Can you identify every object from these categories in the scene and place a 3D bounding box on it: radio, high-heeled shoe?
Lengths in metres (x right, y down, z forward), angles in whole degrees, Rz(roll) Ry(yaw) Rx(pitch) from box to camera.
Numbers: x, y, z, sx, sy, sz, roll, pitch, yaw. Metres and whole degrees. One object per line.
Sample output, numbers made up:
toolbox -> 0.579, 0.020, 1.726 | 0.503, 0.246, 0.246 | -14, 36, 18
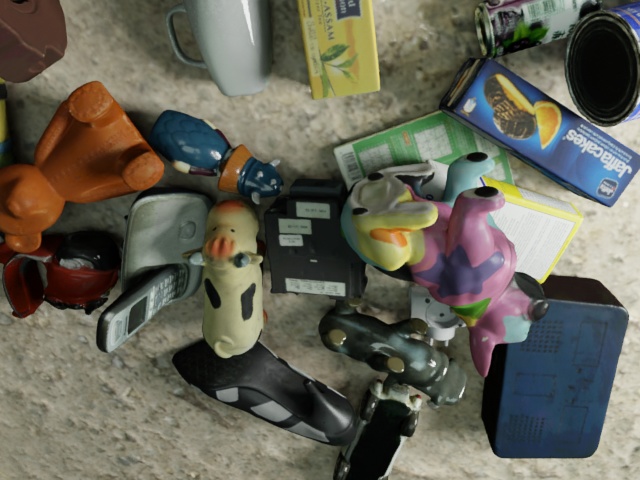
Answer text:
radio -> 0.278, 0.156, 0.654 | 0.131, 0.073, 0.229 | 1, 113, 4
high-heeled shoe -> -0.071, 0.203, 0.707 | 0.249, 0.086, 0.145 | 6, 139, 30

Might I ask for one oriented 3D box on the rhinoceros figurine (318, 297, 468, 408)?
rhinoceros figurine -> 0.086, 0.139, 0.647 | 0.190, 0.073, 0.112 | 25, 150, 7

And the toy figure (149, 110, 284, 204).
toy figure -> -0.111, -0.090, 0.598 | 0.154, 0.058, 0.064 | 29, 99, -5

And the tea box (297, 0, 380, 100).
tea box -> 0.015, -0.227, 0.512 | 0.068, 0.098, 0.169 | -7, 112, 9

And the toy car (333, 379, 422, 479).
toy car -> 0.074, 0.274, 0.729 | 0.074, 0.056, 0.201 | 20, 111, 4

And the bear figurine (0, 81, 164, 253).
bear figurine -> -0.277, -0.068, 0.565 | 0.196, 0.132, 0.120 | -35, 110, -10

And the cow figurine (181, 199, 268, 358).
cow figurine -> -0.103, 0.046, 0.616 | 0.086, 0.127, 0.194 | 4, 114, 1

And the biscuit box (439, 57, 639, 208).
biscuit box -> 0.225, -0.108, 0.548 | 0.202, 0.059, 0.062 | 27, 104, -12

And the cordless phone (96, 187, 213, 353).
cordless phone -> -0.191, 0.025, 0.585 | 0.089, 0.184, 0.146 | 17, 112, 4

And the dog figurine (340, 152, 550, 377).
dog figurine -> 0.128, 0.036, 0.544 | 0.192, 0.108, 0.219 | -10, 119, 9

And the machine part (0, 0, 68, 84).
machine part -> -0.312, -0.238, 0.497 | 0.056, 0.179, 0.179 | -24, 108, 10

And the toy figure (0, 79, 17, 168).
toy figure -> -0.390, -0.122, 0.603 | 0.082, 0.089, 0.179 | -2, 121, -8

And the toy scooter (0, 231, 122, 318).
toy scooter -> -0.334, 0.047, 0.666 | 0.184, 0.075, 0.135 | 13, 112, 4

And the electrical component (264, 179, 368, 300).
electrical component -> -0.001, -0.002, 0.615 | 0.115, 0.058, 0.134 | 5, 116, 10

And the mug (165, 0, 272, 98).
mug -> -0.097, -0.200, 0.544 | 0.110, 0.081, 0.107 | -9, 119, 6
